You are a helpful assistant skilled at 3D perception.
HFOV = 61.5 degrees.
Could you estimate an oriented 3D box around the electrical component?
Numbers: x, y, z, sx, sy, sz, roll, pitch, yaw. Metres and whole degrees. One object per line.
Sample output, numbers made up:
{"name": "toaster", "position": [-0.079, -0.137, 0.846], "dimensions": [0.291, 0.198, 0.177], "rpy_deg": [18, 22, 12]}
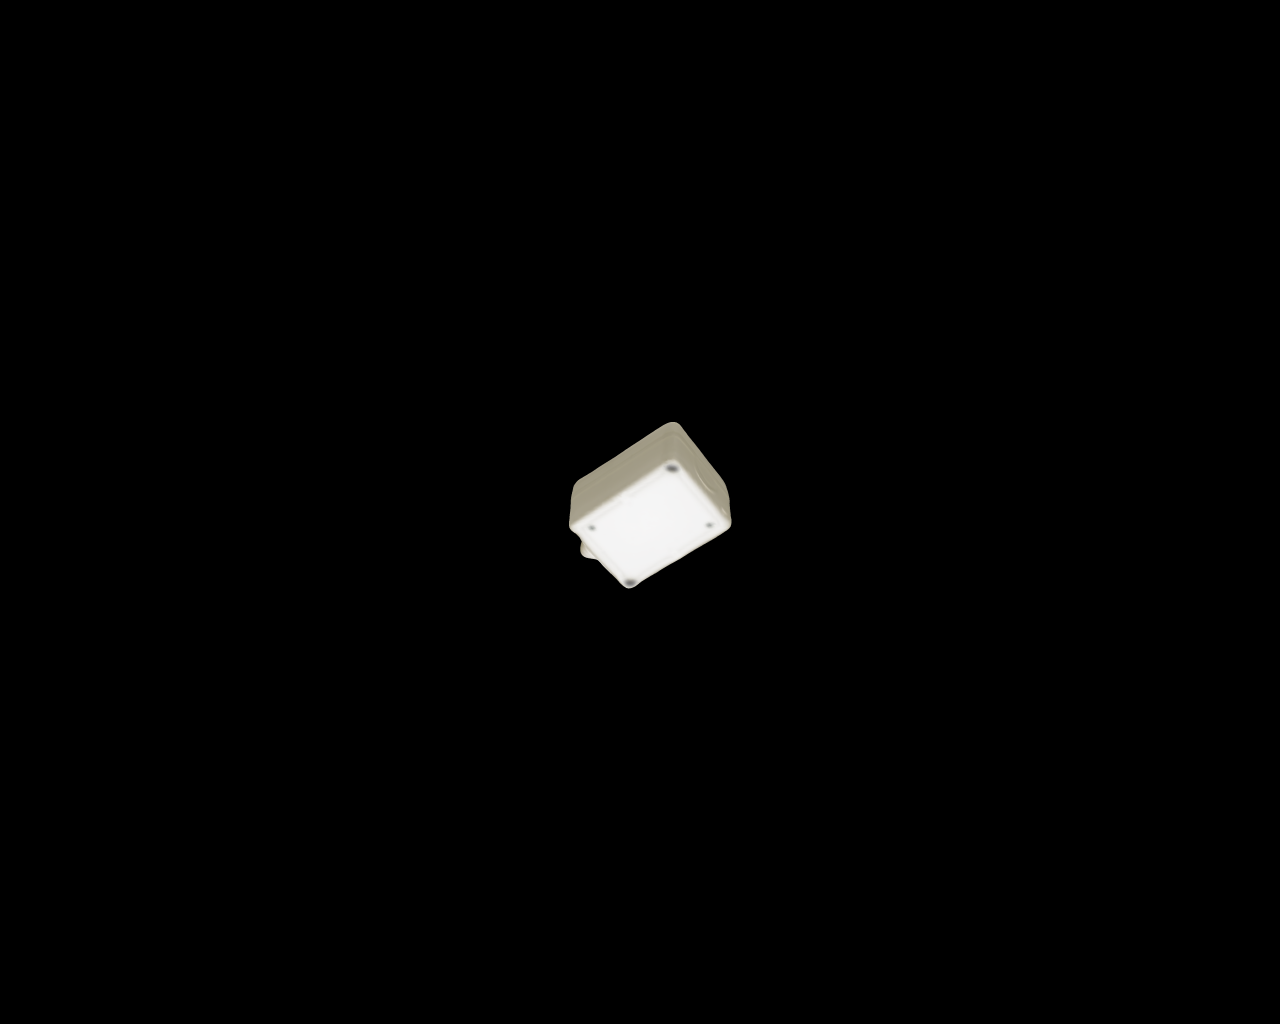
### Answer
{"name": "electrical component", "position": [0.001, -0.003, 0.650], "dimensions": [0.096, 0.061, 0.061], "rpy_deg": [-32, 26, 18]}
